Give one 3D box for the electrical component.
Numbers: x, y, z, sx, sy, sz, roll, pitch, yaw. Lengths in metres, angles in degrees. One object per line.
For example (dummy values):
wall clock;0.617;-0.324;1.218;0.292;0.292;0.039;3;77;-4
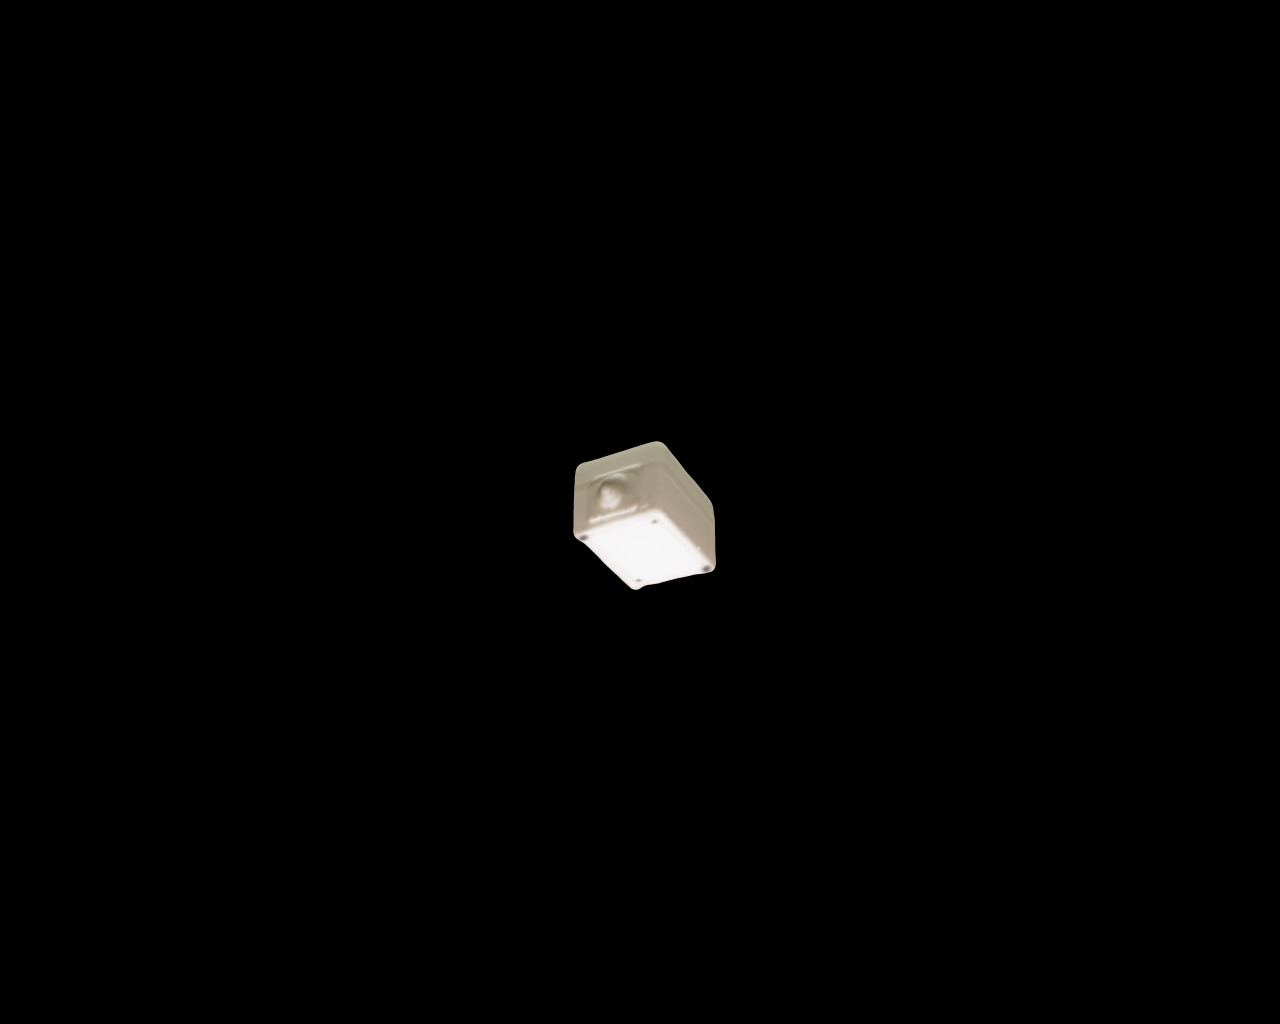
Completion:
electrical component;0.001;-0.003;0.650;0.061;0.061;0.096;-16;-37;22
